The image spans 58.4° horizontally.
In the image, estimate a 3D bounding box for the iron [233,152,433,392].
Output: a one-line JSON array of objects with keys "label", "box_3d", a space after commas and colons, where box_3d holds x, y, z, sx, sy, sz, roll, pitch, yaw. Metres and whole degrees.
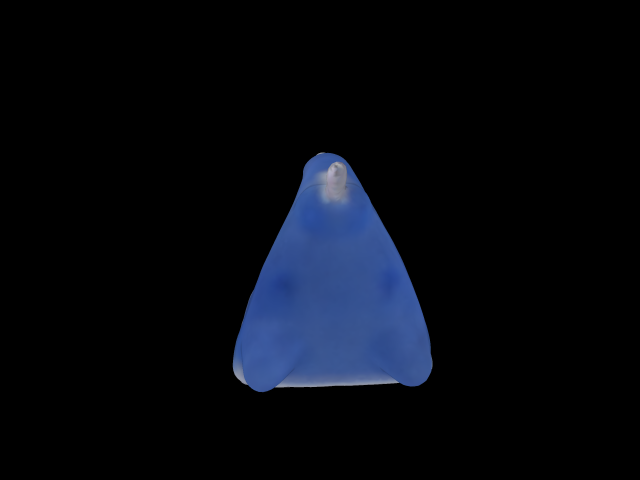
[{"label": "iron", "box_3d": [0.004, 0.001, 0.400, 0.118, 0.141, 0.258, -1, 15, -3]}]
